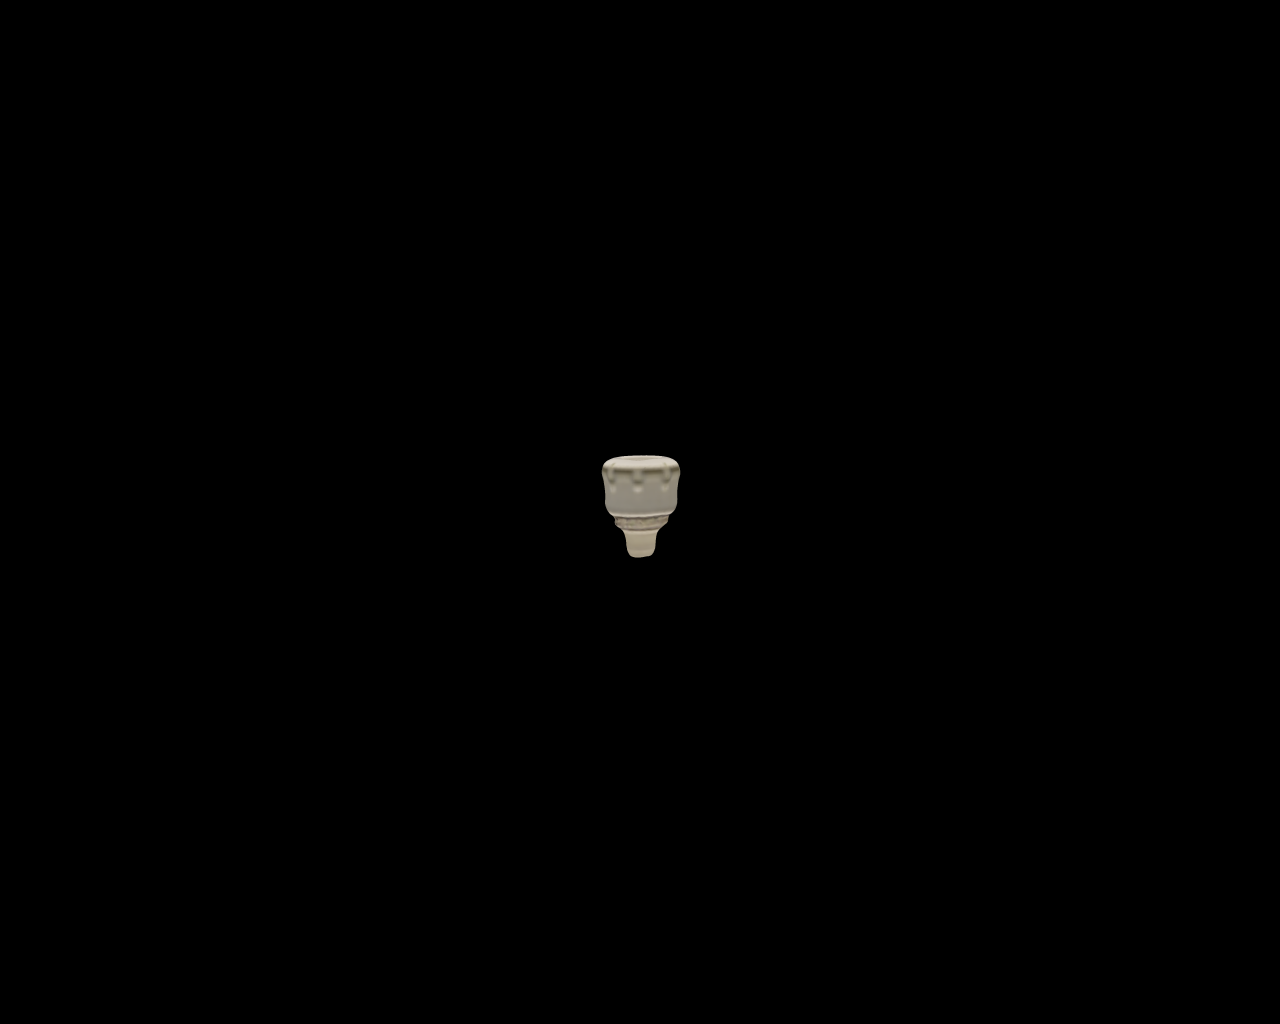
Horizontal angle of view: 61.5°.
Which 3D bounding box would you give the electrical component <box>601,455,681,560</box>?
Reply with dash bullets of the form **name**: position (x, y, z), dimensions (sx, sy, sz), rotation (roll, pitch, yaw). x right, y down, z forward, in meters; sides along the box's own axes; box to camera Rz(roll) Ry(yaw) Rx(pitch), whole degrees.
- **electrical component**: position (0.001, -0.003, 0.650), dimensions (0.048, 0.062, 0.048), rotation (0, 7, 0)
